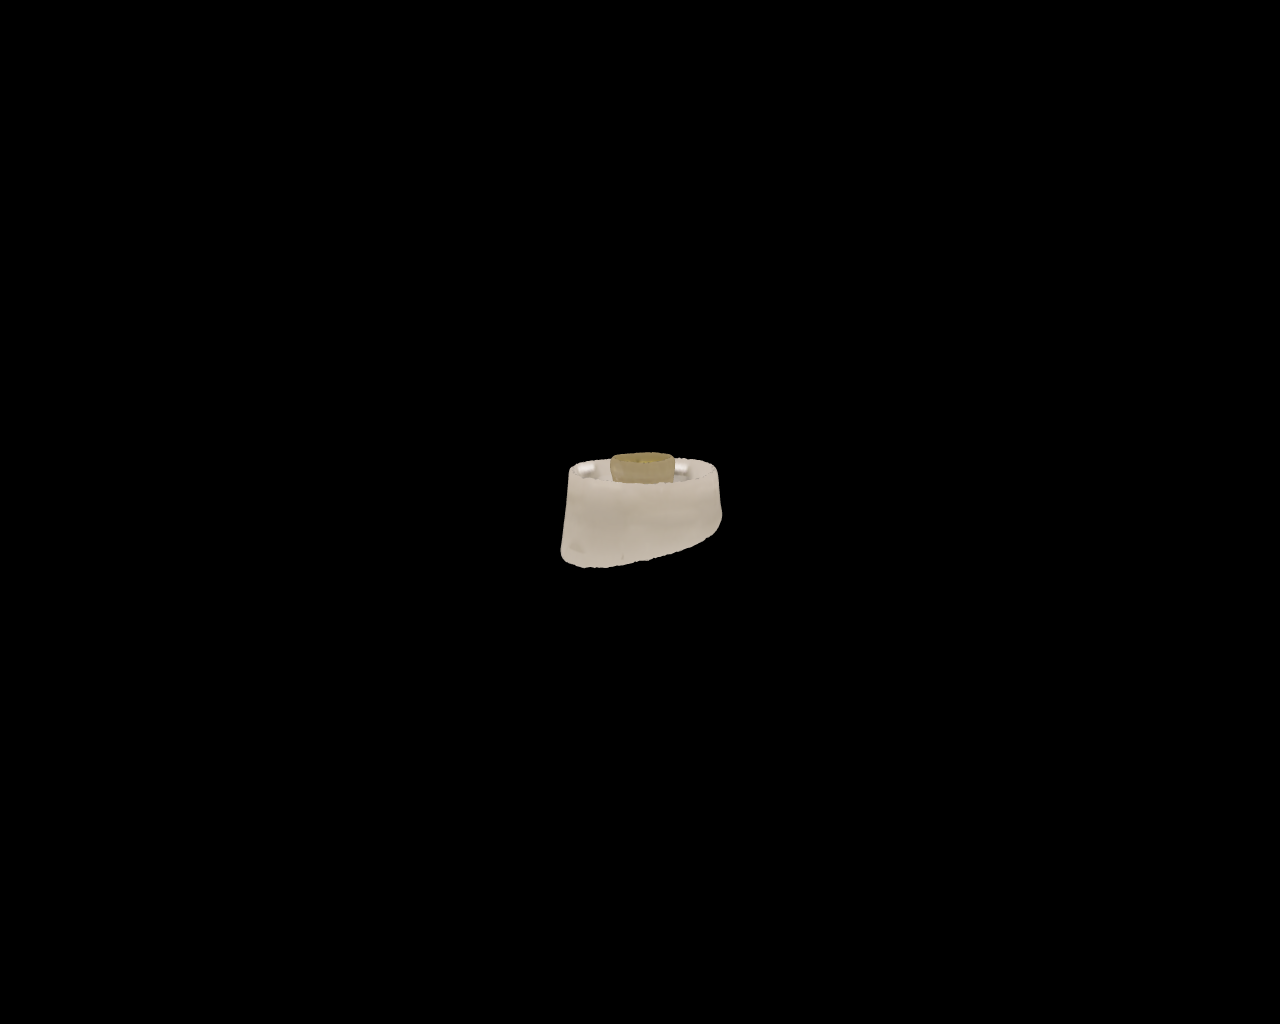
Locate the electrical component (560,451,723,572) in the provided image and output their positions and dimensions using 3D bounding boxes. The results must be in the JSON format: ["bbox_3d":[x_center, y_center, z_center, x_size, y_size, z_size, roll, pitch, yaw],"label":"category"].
[{"bbox_3d":[0.001,-0.003,0.650,0.099,0.064,0.099,0,13,0],"label":"electrical component"}]
